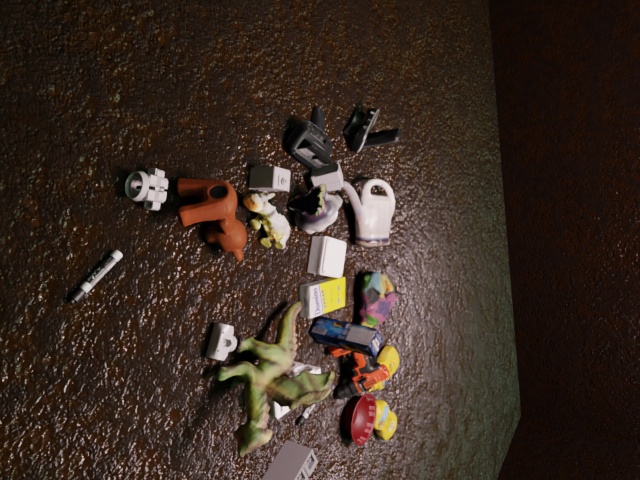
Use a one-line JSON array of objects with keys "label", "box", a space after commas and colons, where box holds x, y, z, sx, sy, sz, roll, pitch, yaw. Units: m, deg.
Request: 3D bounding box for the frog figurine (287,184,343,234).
[{"label": "frog figurine", "box": [0.004, -0.071, 1.415, 0.137, 0.124, 0.157, -47, 148, 1]}]

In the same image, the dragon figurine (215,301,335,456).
[{"label": "dragon figurine", "box": [-0.077, 0.304, 1.188, 0.418, 0.244, 0.119, -47, 144, -39]}]

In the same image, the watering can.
[{"label": "watering can", "box": [0.148, -0.083, 1.621, 0.348, 0.104, 0.224, -3, 96, -56]}]
